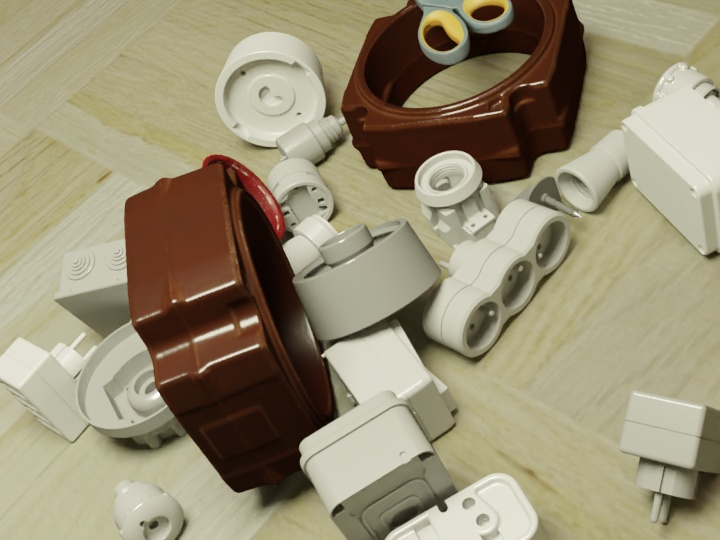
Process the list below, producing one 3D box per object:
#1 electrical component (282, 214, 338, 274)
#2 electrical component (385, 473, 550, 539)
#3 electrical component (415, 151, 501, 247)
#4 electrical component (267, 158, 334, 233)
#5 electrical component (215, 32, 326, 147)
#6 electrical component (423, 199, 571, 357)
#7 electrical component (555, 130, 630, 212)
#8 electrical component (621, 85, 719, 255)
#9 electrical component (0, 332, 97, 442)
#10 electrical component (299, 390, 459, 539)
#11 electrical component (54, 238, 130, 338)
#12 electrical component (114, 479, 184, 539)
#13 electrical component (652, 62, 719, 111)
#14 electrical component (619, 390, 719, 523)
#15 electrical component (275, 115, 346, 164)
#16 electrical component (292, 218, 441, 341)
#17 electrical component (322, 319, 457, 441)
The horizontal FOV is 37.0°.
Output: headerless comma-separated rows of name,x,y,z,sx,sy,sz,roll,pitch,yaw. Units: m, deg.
electrical component,-0.047,-0.015,0.927,0.055,0.045,0.045,-43,45,-16
electrical component,0.070,0.179,0.672,0.095,0.059,0.053,-30,43,-1
electrical component,0.079,-0.061,0.897,0.058,0.057,0.078,-36,43,-8
electrical component,-0.056,-0.069,0.977,0.055,0.055,0.047,-26,40,3
electrical component,-0.086,-0.183,1.065,0.108,0.108,0.060,-15,39,14
electrical component,0.094,0.000,0.834,0.074,0.052,0.138,25,65,41
electrical component,0.196,-0.083,0.869,0.065,0.044,0.044,-40,44,-18
electrical component,0.251,-0.075,0.805,0.057,0.078,0.113,-27,43,-3
electrical component,-0.253,0.087,0.909,0.047,0.083,0.075,19,60,39
electrical component,0.018,0.140,0.697,0.078,0.113,0.057,-31,46,-3
electrical component,-0.205,0.015,0.943,0.100,0.099,0.048,-12,58,17
electrical component,-0.165,0.179,0.807,0.048,0.048,0.062,-42,37,-14
electrical component,0.275,-0.138,0.878,0.048,0.048,0.062,-41,51,-13
electrical component,0.193,0.119,0.667,0.047,0.066,0.076,10,84,34
electrical component,-0.045,-0.125,1.033,0.078,0.040,0.040,-33,43,-5
electrical component,0.000,0.000,0.814,0.108,0.060,0.108,-28,10,5
electrical component,0.021,0.081,0.789,0.061,0.061,0.096,-34,43,-6
